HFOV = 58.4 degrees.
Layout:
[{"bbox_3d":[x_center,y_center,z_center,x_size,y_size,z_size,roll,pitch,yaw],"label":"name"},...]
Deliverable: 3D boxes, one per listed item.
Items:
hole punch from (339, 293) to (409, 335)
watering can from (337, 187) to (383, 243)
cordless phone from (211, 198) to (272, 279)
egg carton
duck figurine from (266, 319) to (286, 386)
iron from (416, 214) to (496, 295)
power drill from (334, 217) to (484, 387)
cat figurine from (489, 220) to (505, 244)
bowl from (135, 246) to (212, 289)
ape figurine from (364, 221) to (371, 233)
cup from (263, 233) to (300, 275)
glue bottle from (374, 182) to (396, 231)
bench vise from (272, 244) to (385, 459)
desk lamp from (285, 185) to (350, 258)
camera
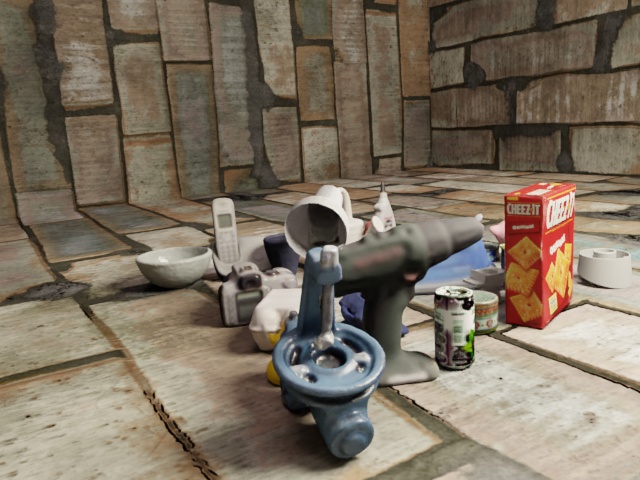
[{"bbox_3d":[0.083,0.107,0.922,0.101,0.091,0.108,-7,12,-15],"label":"hole punch"},{"bbox_3d":[0.058,-0.023,1.306,0.172,0.194,0.101,-2,12,6],"label":"watering can"},{"bbox_3d":[-0.180,-0.008,1.326,0.148,0.185,0.094,-8,13,-22],"label":"cordless phone"},{"bbox_3d":[-0.048,0.125,0.925,0.107,0.069,0.150,-1,12,10],"label":"egg carton"},{"bbox_3d":[-0.024,0.145,0.783,0.105,0.086,0.077,-7,12,-17],"label":"duck figurine"},{"bbox_3d":[0.216,0.027,1.146,0.258,0.141,0.118,-5,12,-9],"label":"iron"},{"bbox_3d":[0.107,0.079,0.758,0.230,0.208,0.075,-5,12,-8],"label":"power drill"},{"bbox_3d":[0.447,-0.002,1.279,0.127,0.118,0.067,2,13,25],"label":"cat figurine"},{"bbox_3d":[-0.322,0.066,1.282,0.167,0.075,0.167,-3,12,1],"label":"bowl"},{"bbox_3d":[0.132,-0.002,1.435,0.078,0.092,0.076,-7,12,-15],"label":"ape figurine"},{"bbox_3d":[-0.069,0.035,1.306,0.118,0.095,0.091,-9,13,-24],"label":"cup"},{"bbox_3d":[0.172,-0.071,1.557,0.037,0.173,0.078,7,16,40],"label":"glue bottle"},{"bbox_3d":[-0.013,0.105,0.642,0.122,0.220,0.206,-12,14,-35],"label":"bench vise"},{"bbox_3d":[0.010,0.004,1.139,0.117,0.213,0.203,-1,12,11],"label":"desk lamp"},{"bbox_3d":[-0.123,0.086,1.060,0.143,0.101,0.136,-8,12,-19],"label":"camera"}]
